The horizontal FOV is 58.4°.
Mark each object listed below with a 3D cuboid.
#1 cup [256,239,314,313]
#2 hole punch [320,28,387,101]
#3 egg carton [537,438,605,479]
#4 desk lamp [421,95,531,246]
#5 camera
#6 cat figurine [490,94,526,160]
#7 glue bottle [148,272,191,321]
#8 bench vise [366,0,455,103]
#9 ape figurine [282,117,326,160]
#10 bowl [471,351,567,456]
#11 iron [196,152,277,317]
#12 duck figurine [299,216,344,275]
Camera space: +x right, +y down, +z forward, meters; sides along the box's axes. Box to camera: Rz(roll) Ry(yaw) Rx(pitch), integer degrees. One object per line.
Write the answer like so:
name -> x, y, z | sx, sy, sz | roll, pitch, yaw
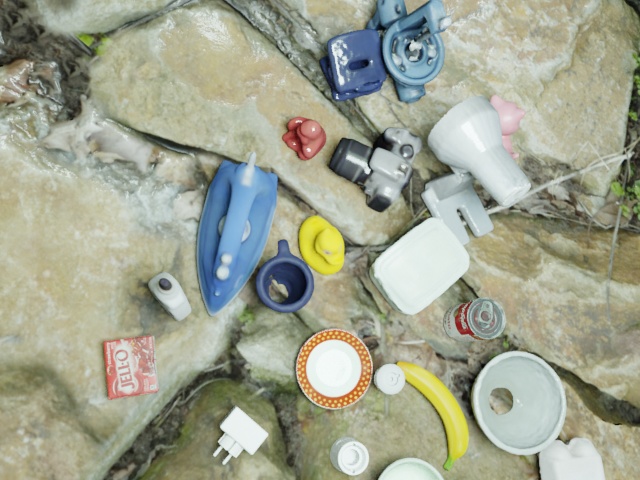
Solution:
cup -> -0.063, 0.064, 0.929 | 0.092, 0.095, 0.118 | -2, 77, -12
hole punch -> 0.067, -0.320, 1.048 | 0.109, 0.091, 0.101 | -19, 81, -15
egg carton -> 0.423, 0.414, 0.964 | 0.107, 0.069, 0.150 | -3, 78, -13
desk lamp -> 0.260, -0.112, 0.977 | 0.118, 0.213, 0.203 | -26, 83, -16
camera -> 0.095, -0.143, 1.008 | 0.137, 0.100, 0.143 | 25, 73, -5
cat figurine -> 0.341, -0.201, 1.065 | 0.067, 0.117, 0.128 | -6, 78, -13
glue bottle -> -0.225, 0.077, 0.851 | 0.037, 0.173, 0.078 | -39, 87, -17
bench vise -> 0.150, -0.371, 1.011 | 0.122, 0.219, 0.207 | -36, 86, -17
ape figurine -> -0.022, -0.183, 0.997 | 0.076, 0.092, 0.078 | -2, 77, -12
bowl -> 0.324, 0.274, 0.973 | 0.167, 0.074, 0.167 | 3, 77, -11
iron -> -0.136, -0.011, 0.907 | 0.119, 0.141, 0.258 | 13, 75, -8
duck figurine -> 0.009, 0.003, 0.963 | 0.078, 0.086, 0.104 | -23, 83, -16
